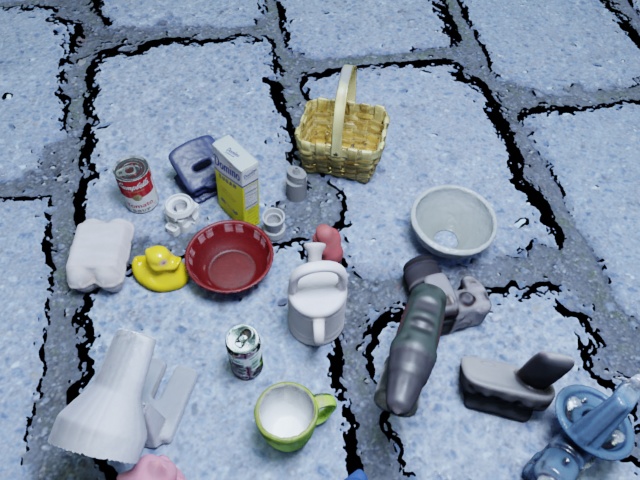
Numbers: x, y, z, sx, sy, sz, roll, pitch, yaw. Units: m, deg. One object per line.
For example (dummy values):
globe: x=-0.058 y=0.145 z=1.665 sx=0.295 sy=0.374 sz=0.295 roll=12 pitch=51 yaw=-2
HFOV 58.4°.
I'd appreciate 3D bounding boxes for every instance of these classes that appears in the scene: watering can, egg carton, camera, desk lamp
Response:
watering can: x=-0.007 y=0.084 z=0.953 sx=0.101 sy=0.194 sz=0.172 roll=-20 pitch=58 yaw=-16
egg carton: x=-0.401 y=0.026 z=1.053 sx=0.107 sy=0.069 sz=0.150 roll=-1 pitch=55 yaw=-3
camera: x=0.214 y=0.088 z=1.017 sx=0.143 sy=0.101 sz=0.136 roll=-11 pitch=56 yaw=-10
desk lamp: x=-0.275 y=0.232 z=0.826 sx=0.118 sy=0.213 sz=0.203 roll=13 pitch=55 yaw=7

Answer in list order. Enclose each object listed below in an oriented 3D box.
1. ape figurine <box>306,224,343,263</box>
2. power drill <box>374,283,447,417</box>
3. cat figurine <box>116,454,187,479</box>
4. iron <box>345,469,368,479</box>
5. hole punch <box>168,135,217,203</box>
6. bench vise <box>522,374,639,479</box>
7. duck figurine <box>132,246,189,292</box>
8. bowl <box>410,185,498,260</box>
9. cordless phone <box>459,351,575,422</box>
ape figurine: x=0.010 y=0.004 z=1.073 sx=0.078 sy=0.092 sz=0.076 roll=-26 pitch=60 yaw=-19
power drill: x=0.136 y=0.190 z=0.876 sx=0.075 sy=0.208 sz=0.230 roll=16 pitch=56 yaw=9
cat figurine: x=-0.213 y=0.347 z=0.807 sx=0.127 sy=0.118 sz=0.067 roll=20 pitch=57 yaw=11
iron: x=0.004 y=0.420 z=0.750 sx=0.118 sy=0.141 sz=0.259 roll=39 pitch=62 yaw=22
hole punch: x=-0.239 y=-0.146 z=1.167 sx=0.109 sy=0.091 sz=0.101 roll=-32 pitch=62 yaw=-22
bench vise: x=0.389 y=0.285 z=0.814 sx=0.121 sy=0.220 sz=0.208 roll=23 pitch=57 yaw=14
duck figurine: x=-0.293 y=0.042 z=1.036 sx=0.104 sy=0.086 sz=0.077 roll=11 pitch=55 yaw=6
bowl: x=0.253 y=-0.023 z=1.112 sx=0.167 sy=0.075 sz=0.167 roll=1 pitch=55 yaw=-2
cordless phone: x=0.301 y=0.202 z=0.889 sx=0.147 sy=0.185 sz=0.094 roll=9 pitch=55 yaw=4
